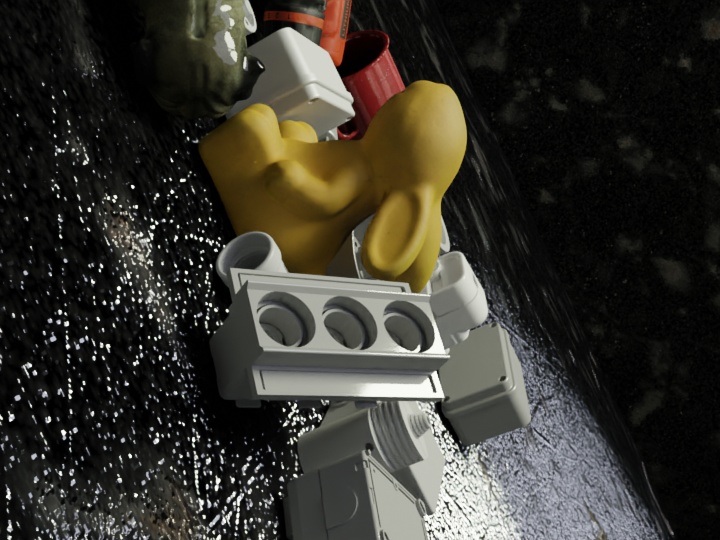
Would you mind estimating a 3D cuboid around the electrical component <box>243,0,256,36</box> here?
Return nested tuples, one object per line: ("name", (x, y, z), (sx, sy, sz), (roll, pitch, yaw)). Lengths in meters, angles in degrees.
("electrical component", (-0.112, -0.192, 0.802), (0.055, 0.047, 0.055), (58, 16, -28))

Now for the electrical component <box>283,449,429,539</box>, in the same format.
("electrical component", (0.002, 0.158, 0.620), (0.096, 0.061, 0.061), (51, 21, -45))

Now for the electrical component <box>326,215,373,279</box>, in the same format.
("electrical component", (0.000, 0.000, 0.857), (0.099, 0.064, 0.099), (58, 16, -28))

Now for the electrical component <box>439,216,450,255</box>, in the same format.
("electrical component", (0.042, -0.056, 1.103), (0.108, 0.060, 0.108), (58, 16, -28))

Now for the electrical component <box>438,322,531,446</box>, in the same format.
("electrical component", (0.123, 0.113, 1.087), (0.113, 0.078, 0.057), (-88, 153, -60))

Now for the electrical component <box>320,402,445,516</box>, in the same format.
("electrical component", (0.016, 0.122, 0.752), (0.099, 0.048, 0.099), (63, 15, -9))

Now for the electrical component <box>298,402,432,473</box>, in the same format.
("electrical component", (0.007, 0.109, 0.674), (0.043, 0.081, 0.043), (58, 16, -28))

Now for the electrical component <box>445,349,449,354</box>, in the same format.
("electrical component", (0.067, 0.059, 1.043), (0.062, 0.043, 0.043), (57, 17, -34))

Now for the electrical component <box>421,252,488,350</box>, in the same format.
("electrical component", (0.063, 0.034, 0.964), (0.059, 0.095, 0.053), (57, 16, -30))

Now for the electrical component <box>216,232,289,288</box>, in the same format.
("electrical component", (-0.063, 0.005, 0.678), (0.040, 0.040, 0.046), (-99, 165, -46))

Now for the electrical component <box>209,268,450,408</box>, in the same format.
("electrical component", (-0.019, 0.045, 0.619), (0.121, 0.063, 0.078), (5, 54, -33))

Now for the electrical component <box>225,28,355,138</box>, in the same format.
("electrical component", (-0.059, -0.136, 0.841), (0.057, 0.078, 0.113), (65, 14, 7))

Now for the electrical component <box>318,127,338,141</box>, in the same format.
("electrical component", (-0.041, -0.128, 0.963), (0.040, 0.040, 0.078), (55, 18, -37))
